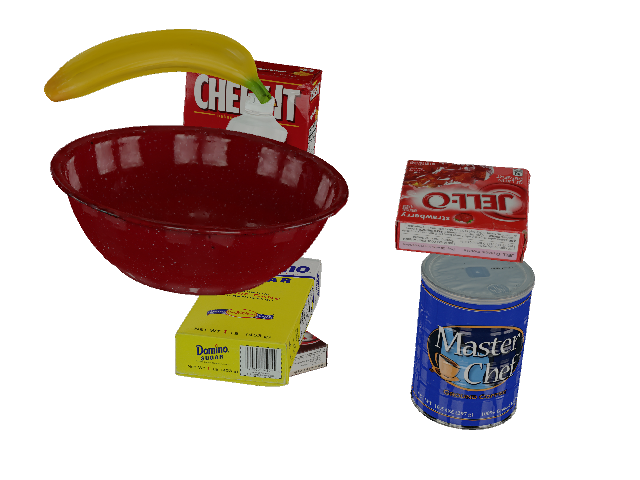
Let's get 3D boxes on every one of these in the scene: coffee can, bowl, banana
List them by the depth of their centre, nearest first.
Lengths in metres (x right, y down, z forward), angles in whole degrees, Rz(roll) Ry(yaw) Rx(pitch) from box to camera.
[{"bbox_3d":[-0.068,-0.013,0.590,0.162,0.055,0.162,7,22,-3],"label":"bowl"},{"bbox_3d":[-0.143,-0.156,0.943,0.197,0.069,0.037,-1,-33,-4],"label":"banana"},{"bbox_3d":[0.140,0.089,0.995,0.103,0.140,0.103,2,27,-1],"label":"coffee can"}]

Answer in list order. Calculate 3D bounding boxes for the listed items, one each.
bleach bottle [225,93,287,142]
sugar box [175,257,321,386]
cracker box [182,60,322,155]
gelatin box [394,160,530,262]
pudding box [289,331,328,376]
[{"bbox_3d":[-0.072,-0.037,1.185,0.102,0.251,0.068,-2,19,-30],"label":"bleach bottle"},{"bbox_3d":[-0.057,0.062,0.920,0.093,0.048,0.176,6,25,7],"label":"sugar box"},{"bbox_3d":[-0.092,-0.119,1.372,0.164,0.214,0.072,9,23,7],"label":"cracker box"},{"bbox_3d":[0.100,-0.022,0.743,0.089,0.030,0.073,5,40,9],"label":"gelatin box"},{"bbox_3d":[-0.060,0.149,1.418,0.113,0.039,0.090,-14,23,-31],"label":"pudding box"}]
